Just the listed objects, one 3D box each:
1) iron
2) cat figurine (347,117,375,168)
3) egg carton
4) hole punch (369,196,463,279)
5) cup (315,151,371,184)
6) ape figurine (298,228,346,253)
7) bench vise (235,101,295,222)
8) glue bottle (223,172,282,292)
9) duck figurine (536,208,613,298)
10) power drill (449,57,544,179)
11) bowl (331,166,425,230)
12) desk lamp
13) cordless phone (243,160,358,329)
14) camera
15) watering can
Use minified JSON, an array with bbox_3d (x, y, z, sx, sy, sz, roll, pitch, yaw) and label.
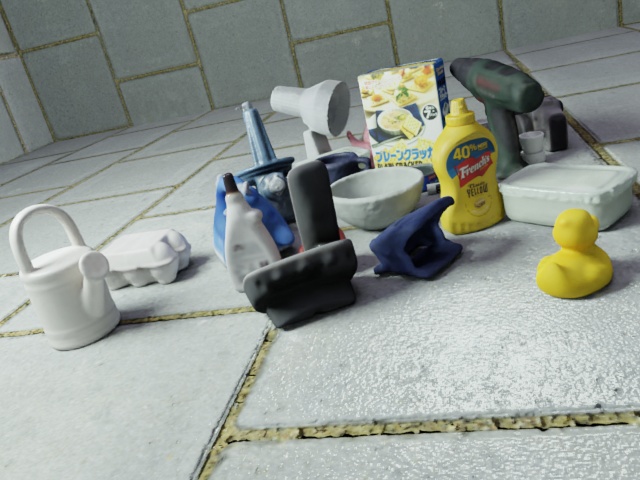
[{"bbox_3d":[-0.140,-0.049,0.964,0.119,0.142,0.257,-21,22,-19],"label":"iron"},{"bbox_3d":[0.113,-0.225,1.287,0.127,0.118,0.067,4,27,38],"label":"cat figurine"},{"bbox_3d":[-0.293,0.031,0.954,0.150,0.069,0.107,-8,22,14],"label":"egg carton"},{"bbox_3d":[0.124,-0.008,0.771,0.100,0.091,0.109,7,29,42],"label":"hole punch"},{"bbox_3d":[0.047,-0.110,1.069,0.117,0.095,0.092,-2,24,27],"label":"cup"},{"bbox_3d":[0.007,0.003,0.812,0.077,0.092,0.076,9,31,45],"label":"ape figurine"},{"bbox_3d":[-0.092,-0.150,1.079,0.122,0.220,0.206,-24,24,-26],"label":"bench vise"},{"bbox_3d":[-0.105,-0.012,0.805,0.078,0.173,0.037,-10,22,10],"label":"glue bottle"},{"bbox_3d":[0.282,0.009,0.640,0.105,0.086,0.077,-28,26,-33],"label":"duck figurine"},{"bbox_3d":[0.315,-0.225,1.039,0.076,0.209,0.229,-19,22,-15],"label":"power drill"},{"bbox_3d":[0.094,-0.062,0.948,0.167,0.075,0.167,-12,21,5],"label":"bowl"},{"bbox_3d":[-0.022,-0.251,1.301,0.202,0.214,0.118,0,25,30],"label":"desk lamp"},{"bbox_3d":[-0.034,0.001,0.711,0.148,0.185,0.094,-20,22,-17],"label":"cordless phone"},{"bbox_3d":[0.409,-0.232,1.150,0.136,0.101,0.143,-12,21,4],"label":"camera"},{"bbox_3d":[-0.348,0.043,0.784,0.172,0.194,0.101,-7,22,15],"label":"watering can"}]
